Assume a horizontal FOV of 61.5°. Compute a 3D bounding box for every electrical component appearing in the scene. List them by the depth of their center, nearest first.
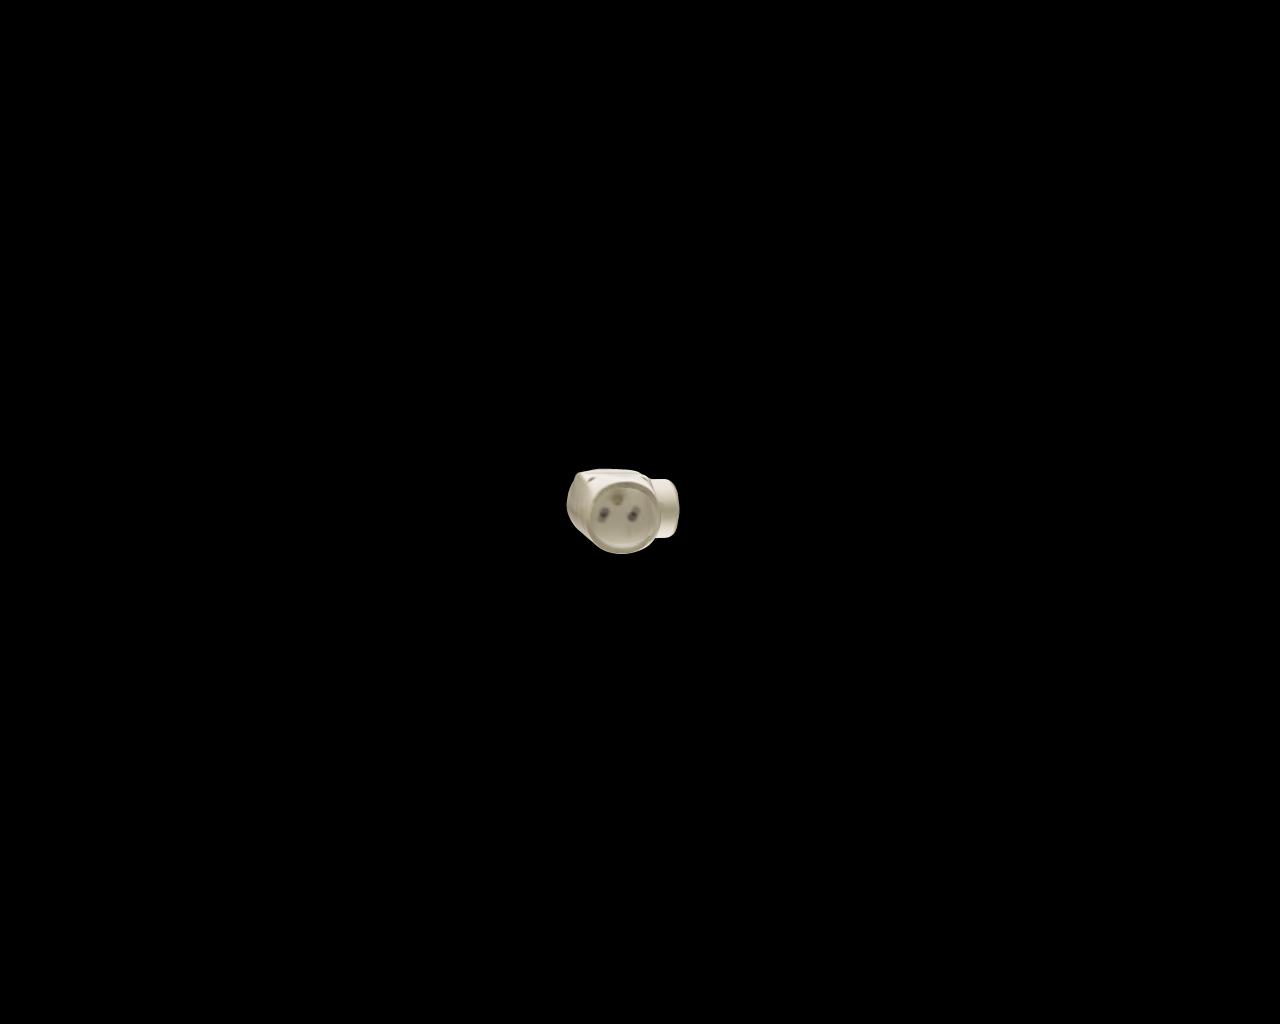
[{"bbox_3d":[0.001,-0.003,0.650,0.079,0.043,0.077,-1,7,-11],"label":"electrical component"}]
